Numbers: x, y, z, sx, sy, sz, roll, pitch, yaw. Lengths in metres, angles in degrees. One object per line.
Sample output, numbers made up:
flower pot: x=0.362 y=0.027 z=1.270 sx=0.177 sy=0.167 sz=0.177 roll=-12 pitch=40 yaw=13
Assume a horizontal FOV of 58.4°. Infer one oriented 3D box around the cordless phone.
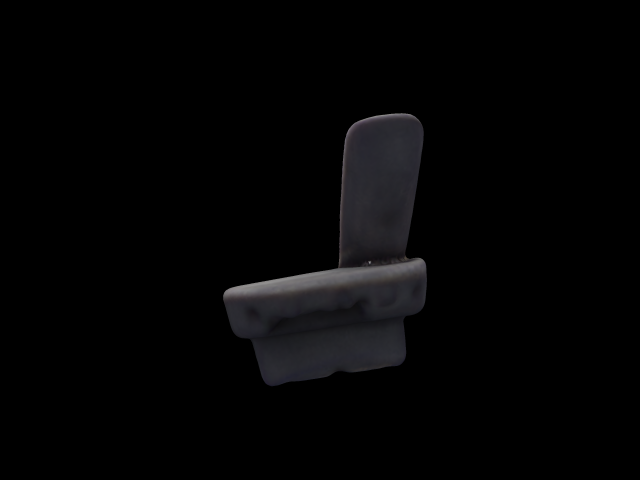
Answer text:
cordless phone: x=0.004 y=0.001 z=0.400 sx=0.148 sy=0.185 sz=0.094 roll=-10 pitch=34 yaw=-15
